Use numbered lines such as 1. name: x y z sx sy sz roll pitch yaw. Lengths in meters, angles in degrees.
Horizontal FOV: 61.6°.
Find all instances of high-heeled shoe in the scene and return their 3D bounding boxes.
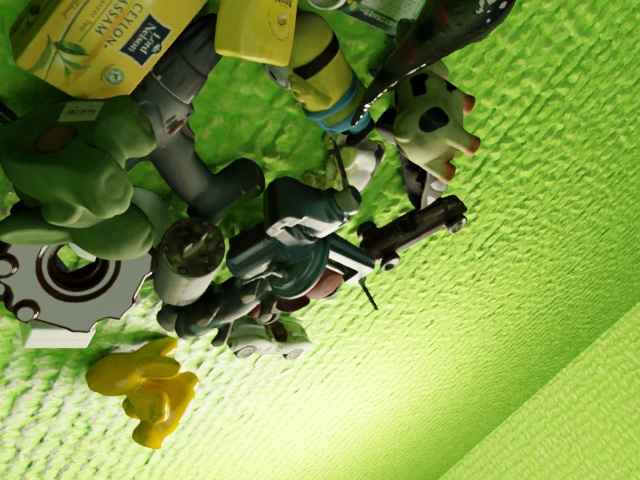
1. high-heeled shoe: 0.127 -0.110 0.804 0.248 0.086 0.145 -1 127 -49

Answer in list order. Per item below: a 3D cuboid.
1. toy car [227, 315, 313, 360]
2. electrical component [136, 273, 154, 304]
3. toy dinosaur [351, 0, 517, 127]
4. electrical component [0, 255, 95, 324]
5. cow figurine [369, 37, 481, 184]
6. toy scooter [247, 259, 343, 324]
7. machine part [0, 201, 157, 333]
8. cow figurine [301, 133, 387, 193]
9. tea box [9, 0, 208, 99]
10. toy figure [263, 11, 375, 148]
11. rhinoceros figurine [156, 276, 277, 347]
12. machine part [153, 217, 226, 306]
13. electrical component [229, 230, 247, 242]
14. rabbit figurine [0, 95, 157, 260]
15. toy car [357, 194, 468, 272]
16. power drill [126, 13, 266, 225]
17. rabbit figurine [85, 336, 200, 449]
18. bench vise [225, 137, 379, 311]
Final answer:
1. toy car: -0.096 0.170 0.966 0.201 0.074 0.056 16 124 -46
2. electrical component: -0.280 0.073 0.766 0.094 0.021 0.063 -19 141 -21
3. toy dinosaur: 0.153 -0.283 0.521 0.131 0.192 0.404 4 112 -30
4. electrical component: -0.336 0.049 0.676 0.119 0.048 0.074 -28 143 -9
5. cow figurine: 0.126 -0.173 0.670 0.127 0.195 0.085 26 135 -16
6. toy scooter: -0.050 0.065 0.887 0.184 0.075 0.135 -27 139 -2
7. machine part: -0.282 0.022 0.623 0.179 0.056 0.179 -11 111 -30
8. cow figurine: 0.028 -0.079 0.792 0.098 0.068 0.167 -3 135 -42
9. tea box: -0.186 -0.209 0.485 0.169 0.068 0.098 -46 141 14
10. toy figure: 0.005 -0.189 0.640 0.180 0.082 0.089 35 88 -44
11. rhinoceros figurine: -0.158 0.094 0.804 0.190 0.112 0.073 -24 135 11
12. machine part: -0.174 0.033 0.699 0.079 0.079 0.243 -15 167 -23
13. electrical component: -0.085 0.000 0.815 0.102 0.045 0.078 -26 171 -6
14. rabbit figurine: -0.229 -0.034 0.519 0.159 0.121 0.170 -7 140 2
15. toy car: 0.160 -0.024 0.927 0.202 0.089 0.053 -28 146 -5
16. power drill: -0.146 -0.113 0.613 0.232 0.086 0.207 -36 147 6
17. rabbit figurine: -0.288 0.237 0.872 0.162 0.122 0.173 -43 123 8
18. bench vise: 0.000 0.006 0.728 0.223 0.129 0.240 -39 135 25
